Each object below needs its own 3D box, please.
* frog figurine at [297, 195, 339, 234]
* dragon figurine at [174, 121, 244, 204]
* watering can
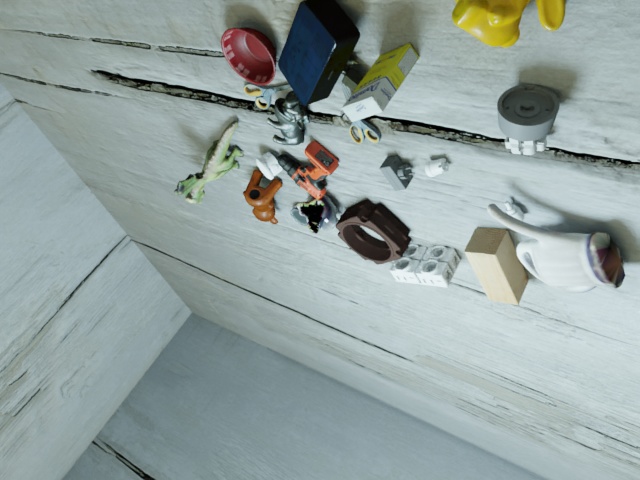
[{"bbox_3d":[0.005,-0.084,1.676,0.138,0.122,0.159,38,-171,15],"label":"frog figurine"},{"bbox_3d":[-0.380,-0.229,1.706,0.122,0.247,0.403,39,155,1],"label":"dragon figurine"},{"bbox_3d":[0.552,0.023,1.189,0.343,0.106,0.223,42,152,-27],"label":"watering can"}]
